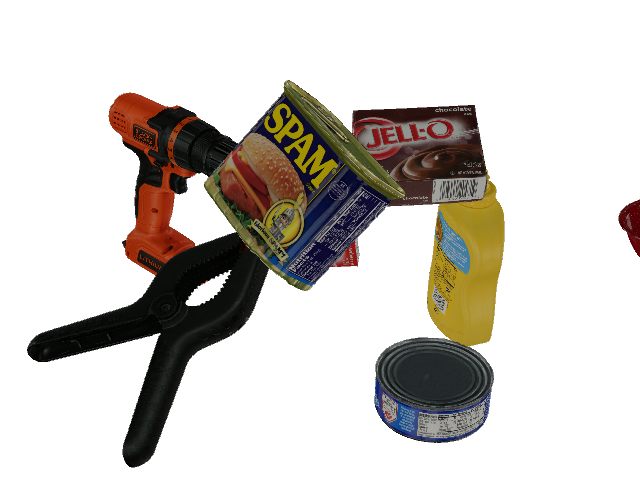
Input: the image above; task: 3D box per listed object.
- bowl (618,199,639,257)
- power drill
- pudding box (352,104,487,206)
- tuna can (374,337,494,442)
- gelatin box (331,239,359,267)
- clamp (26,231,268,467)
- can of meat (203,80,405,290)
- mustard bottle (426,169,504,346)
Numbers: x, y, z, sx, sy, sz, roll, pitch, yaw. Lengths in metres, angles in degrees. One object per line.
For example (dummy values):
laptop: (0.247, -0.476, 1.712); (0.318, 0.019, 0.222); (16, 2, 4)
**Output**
bowl: (0.396, 0.003, 1.125); (0.162, 0.055, 0.162); (-3, 23, 1)
power drill: (-0.145, -0.046, 1.107); (0.185, 0.188, 0.057); (28, 37, 33)
pudding box: (0.085, -0.075, 0.939); (0.113, 0.090, 0.039); (-1, -39, -1)
tuna can: (0.082, 0.109, 0.781); (0.086, 0.034, 0.086); (1, 30, -1)
gelatin box: (0.005, -0.011, 1.267); (0.073, 0.089, 0.030); (-3, 29, 9)
clamp: (-0.127, 0.062, 0.853); (0.165, 0.209, 0.036); (28, -24, 35)
can of meat: (-0.013, -0.033, 0.644); (0.057, 0.084, 0.102); (28, 19, -50)
mustard bottle: (0.150, 0.009, 1.093); (0.058, 0.192, 0.096); (-9, 37, -15)
